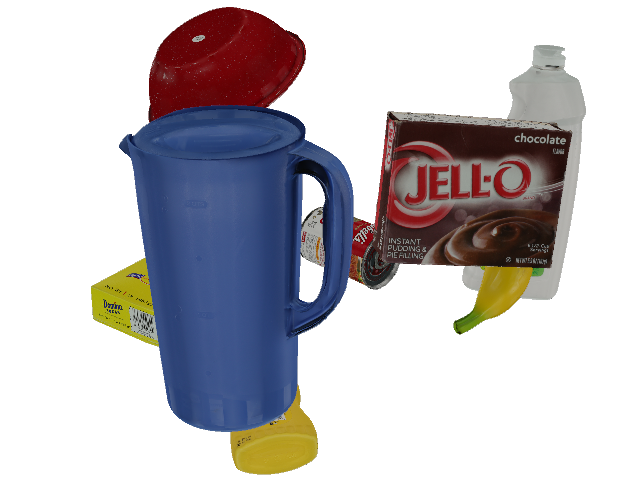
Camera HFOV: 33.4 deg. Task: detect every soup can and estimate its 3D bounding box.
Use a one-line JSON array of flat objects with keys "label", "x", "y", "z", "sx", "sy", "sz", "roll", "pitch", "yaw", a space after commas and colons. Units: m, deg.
[{"label": "soup can", "x": 0.033, "y": 0.007, "z": 1.208, "sx": 0.102, "sy": 0.068, "sz": 0.068, "roll": 23, "pitch": 14, "yaw": 38}]

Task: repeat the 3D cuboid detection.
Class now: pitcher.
[{"label": "pitcher", "x": -0.065, "y": 0.024, "z": 0.832, "sx": 0.144, "sy": 0.243, "sz": 0.149, "roll": -11, "pitch": 25, "yaw": -21}]

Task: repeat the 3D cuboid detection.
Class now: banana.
[{"label": "banana", "x": 0.137, "y": -0.002, "z": 0.878, "sx": 0.069, "sy": 0.037, "sz": 0.197, "roll": -3, "pitch": 38, "yaw": 5}]

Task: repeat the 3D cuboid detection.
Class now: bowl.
[{"label": "bowl", "x": -0.098, "y": -0.164, "z": 0.975, "sx": 0.162, "sy": 0.055, "sz": 0.162, "roll": -18, "pitch": 38, "yaw": 15}]

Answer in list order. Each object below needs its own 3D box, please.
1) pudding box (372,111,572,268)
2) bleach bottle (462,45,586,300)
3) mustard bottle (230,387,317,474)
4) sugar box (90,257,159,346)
[{"label": "pudding box", "x": 0.093, "y": -0.032, "z": 0.667, "sx": 0.113, "sy": 0.090, "sz": 0.039, "roll": 2, "pitch": 19, "yaw": -10}, {"label": "bleach bottle", "x": 0.206, "y": -0.070, "z": 1.072, "sx": 0.103, "sy": 0.251, "sz": 0.068, "roll": 9, "pitch": 20, "yaw": 15}, {"label": "mustard bottle", "x": -0.069, "y": 0.194, "z": 1.260, "sx": 0.096, "sy": 0.058, "sz": 0.192, "roll": -9, "pitch": 29, "yaw": -10}, {"label": "sugar box", "x": -0.139, "y": 0.042, "z": 1.091, "sx": 0.093, "sy": 0.048, "sz": 0.175, "roll": 18, "pitch": 34, "yaw": 29}]
